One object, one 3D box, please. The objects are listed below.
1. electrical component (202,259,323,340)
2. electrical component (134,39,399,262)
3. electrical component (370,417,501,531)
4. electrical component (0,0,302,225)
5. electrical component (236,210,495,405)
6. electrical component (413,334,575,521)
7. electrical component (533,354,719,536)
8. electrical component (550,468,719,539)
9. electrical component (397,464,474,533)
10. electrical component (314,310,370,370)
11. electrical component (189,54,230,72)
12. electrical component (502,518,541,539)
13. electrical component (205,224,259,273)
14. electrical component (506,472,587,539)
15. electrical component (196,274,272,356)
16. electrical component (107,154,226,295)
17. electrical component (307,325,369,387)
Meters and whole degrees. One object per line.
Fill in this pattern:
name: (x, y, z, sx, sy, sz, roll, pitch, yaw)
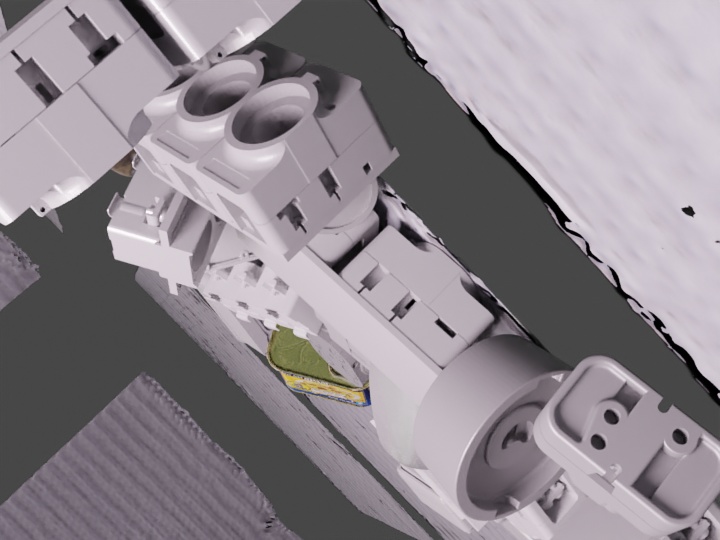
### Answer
electrical component: (-0.072, 0.012, 0.883, 0.121, 0.063, 0.079, 12, 162, 48)
electrical component: (-0.066, -0.081, 0.613, 0.150, 0.089, 0.061, 32, 160, 44)
electrical component: (0.076, 0.153, 0.915, 0.121, 0.063, 0.079, 48, 170, -9)
electrical component: (-0.101, -0.100, 0.461, 0.060, 0.186, 0.105, 51, 165, -22)
electrical component: (0.000, 0.000, 0.714, 0.186, 0.060, 0.105, 42, 165, 13)
electrical component: (0.082, 0.089, 0.649, 0.060, 0.108, 0.108, 41, 166, 42)
electrical component: (0.144, 0.097, 0.582, 0.095, 0.053, 0.059, 39, 165, 13)
electrical component: (0.151, 0.193, 0.644, 0.061, 0.150, 0.089, 49, 166, -9)
electrical component: (0.088, 0.194, 1.003, 0.061, 0.062, 0.096, 53, 164, -28)
electrical component: (0.003, 0.031, 0.813, 0.056, 0.050, 0.089, 39, 164, 21)
electrical component: (-0.082, -0.141, 0.580, 0.055, 0.047, 0.055, 42, 166, 13)
electrical component: (0.166, 0.214, 0.871, 0.083, 0.047, 0.075, 43, 166, 11)
electrical component: (-0.098, -0.042, 0.822, 0.061, 0.096, 0.061, 22, 124, 59)
electrical component: (0.132, 0.170, 0.839, 0.055, 0.050, 0.089, 52, 164, -24)
electrical component: (-0.101, 0.016, 1.012, 0.057, 0.078, 0.113, 27, 158, 44)
electrical component: (-0.118, -0.057, 0.724, 0.063, 0.121, 0.078, 16, 149, 6)
electrical component: (-0.007, 0.056, 0.910, 0.080, 0.051, 0.080, 42, 165, 13)
